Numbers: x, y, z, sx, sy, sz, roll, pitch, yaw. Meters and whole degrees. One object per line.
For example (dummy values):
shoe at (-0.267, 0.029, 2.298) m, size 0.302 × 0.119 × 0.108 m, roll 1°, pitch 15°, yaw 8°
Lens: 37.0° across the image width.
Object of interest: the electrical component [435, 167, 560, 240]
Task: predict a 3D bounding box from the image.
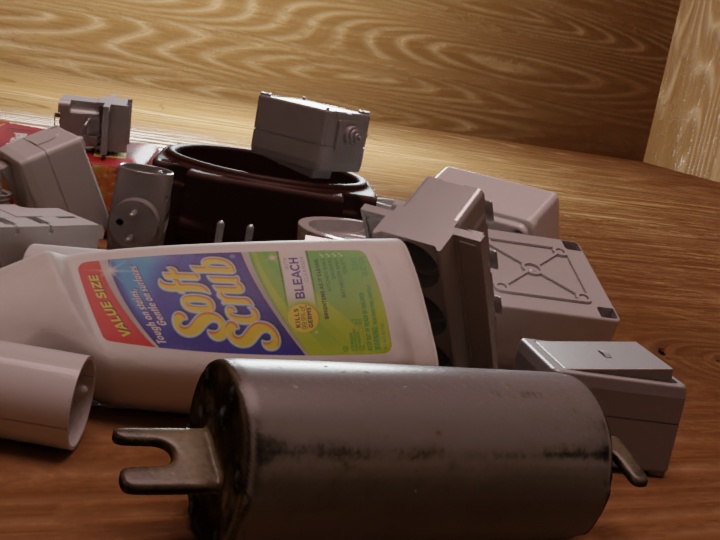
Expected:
electrical component at (0.106, -0.018, 0.885) m, size 0.109 × 0.108 × 0.056 m, roll 18°, pitch 44°, yaw 32°

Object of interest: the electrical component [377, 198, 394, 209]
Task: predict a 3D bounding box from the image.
electrical component at (0.032, -0.037, 1.057) m, size 0.058 × 0.057 × 0.078 m, roll 2°, pitch 14°, yaw -36°

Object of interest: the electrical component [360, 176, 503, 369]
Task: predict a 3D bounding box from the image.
electrical component at (0.051, 0.008, 0.662) m, size 0.079 × 0.121 × 0.063 m, roll 17°, pitch 49°, yaw 28°

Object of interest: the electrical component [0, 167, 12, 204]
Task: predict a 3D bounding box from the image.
electrical component at (-0.284, -0.049, 0.819) m, size 0.048 × 0.062 × 0.048 m, roll 10°, pitch 12°, yaw -2°

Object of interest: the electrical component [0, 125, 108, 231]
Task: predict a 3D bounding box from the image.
electrical component at (-0.244, -0.058, 0.861) m, size 0.061 × 0.096 × 0.062 m, roll -28°, pitch 30°, yaw -25°

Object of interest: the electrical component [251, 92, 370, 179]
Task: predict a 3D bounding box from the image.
electrical component at (-0.039, -0.113, 0.927) m, size 0.096 × 0.061 × 0.062 m, roll 19°, pitch 14°, yaw 35°

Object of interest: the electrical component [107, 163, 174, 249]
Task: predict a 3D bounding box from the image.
electrical component at (-0.173, -0.039, 0.833) m, size 0.043 × 0.077 × 0.079 m, roll 10°, pitch 12°, yaw -6°

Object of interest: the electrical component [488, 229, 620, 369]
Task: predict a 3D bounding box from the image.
electrical component at (0.116, 0.021, 0.779) m, size 0.109 × 0.056 × 0.108 m, roll 8°, pitch 31°, yaw -13°

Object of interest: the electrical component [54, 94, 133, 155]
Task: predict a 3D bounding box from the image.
electrical component at (-0.235, -0.130, 0.947) m, size 0.064 × 0.042 × 0.081 m, roll 4°, pitch 15°, yaw -10°

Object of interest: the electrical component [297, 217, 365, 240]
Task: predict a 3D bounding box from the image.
electrical component at (0.000, 0.000, 0.842) m, size 0.108 × 0.060 × 0.108 m, roll 10°, pitch 12°, yaw -2°

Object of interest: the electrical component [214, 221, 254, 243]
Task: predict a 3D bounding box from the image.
electrical component at (-0.085, 0.008, 0.682) m, size 0.077 × 0.079 × 0.043 m, roll 7°, pitch 14°, yaw -16°

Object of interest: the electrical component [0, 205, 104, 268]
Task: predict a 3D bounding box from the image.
electrical component at (-0.229, -0.013, 0.729) m, size 0.056 × 0.050 × 0.089 m, roll 20°, pitch 15°, yaw 35°

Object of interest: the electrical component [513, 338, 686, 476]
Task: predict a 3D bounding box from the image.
electrical component at (0.126, 0.072, 0.608) m, size 0.096 × 0.061 × 0.061 m, roll 8°, pitch 12°, yaw -11°

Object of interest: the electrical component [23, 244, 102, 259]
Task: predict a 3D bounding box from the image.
electrical component at (-0.171, 0.015, 0.662) m, size 0.077 × 0.043 × 0.079 m, roll 5°, pitch 23°, yaw 1°

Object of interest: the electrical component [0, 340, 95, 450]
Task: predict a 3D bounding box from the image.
electrical component at (-0.166, 0.053, 0.486) m, size 0.081 × 0.043 × 0.043 m, roll 10°, pitch 12°, yaw -1°
